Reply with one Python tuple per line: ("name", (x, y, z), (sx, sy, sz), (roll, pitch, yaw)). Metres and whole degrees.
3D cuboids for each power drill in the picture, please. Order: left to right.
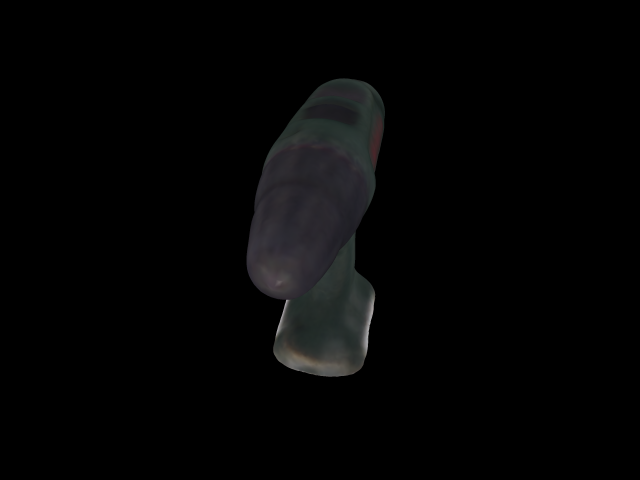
("power drill", (0.004, 0.001, 0.400), (0.075, 0.208, 0.229), (7, 47, 7))
